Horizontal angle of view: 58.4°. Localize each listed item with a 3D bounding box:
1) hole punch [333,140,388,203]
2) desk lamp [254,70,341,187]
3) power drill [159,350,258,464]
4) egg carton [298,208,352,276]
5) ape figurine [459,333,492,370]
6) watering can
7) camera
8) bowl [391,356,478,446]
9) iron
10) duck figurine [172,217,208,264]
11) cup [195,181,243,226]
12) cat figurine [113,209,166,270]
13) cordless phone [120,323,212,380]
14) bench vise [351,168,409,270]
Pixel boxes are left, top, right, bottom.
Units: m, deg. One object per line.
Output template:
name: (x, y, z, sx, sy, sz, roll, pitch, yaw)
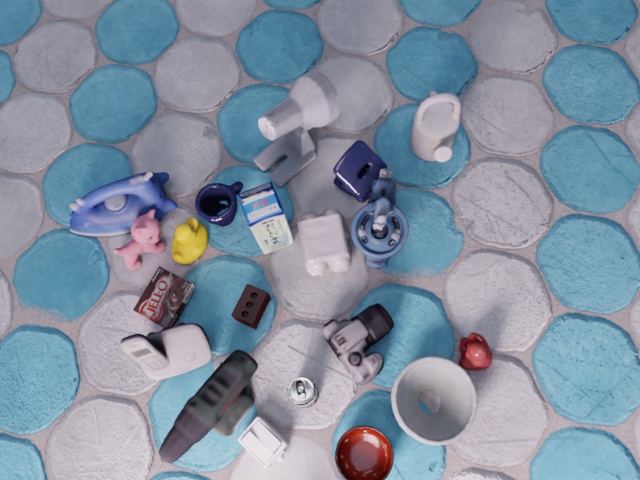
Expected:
hole punch: (0.094, -0.156, 1.297, 0.101, 0.091, 0.109, 36, 77, 14)
desk lamp: (-0.055, -0.248, 1.272, 0.203, 0.213, 0.117, -42, 74, -11)
power drill: (-0.196, 0.320, 1.087, 0.075, 0.208, 0.230, 32, 76, 13)
egg carton: (0.012, 0.004, 1.257, 0.107, 0.069, 0.150, -11, 71, -1)
ape figurine: (0.313, 0.227, 1.152, 0.076, 0.092, 0.078, 42, 78, 15)
watering can: (0.261, -0.255, 1.267, 0.101, 0.194, 0.172, -26, 71, -5)
camera: (0.092, 0.202, 1.168, 0.137, 0.101, 0.143, -35, 73, -8)
bowl: (0.222, 0.318, 1.135, 0.167, 0.075, 0.167, -1, 71, 3)
iron: (-0.461, -0.085, 1.276, 0.258, 0.141, 0.118, -20, 71, -4)
duck figurine: (-0.296, -0.003, 1.268, 0.077, 0.086, 0.105, 22, 74, 11)
cup: (-0.214, -0.078, 1.285, 0.118, 0.095, 0.091, -41, 74, -11)
cat figurine: (-0.396, -0.005, 1.257, 0.128, 0.118, 0.067, -38, 73, -10)
cordless phone: (-0.306, 0.213, 1.142, 0.147, 0.185, 0.094, -21, 71, -4)
bench vise: (0.117, -0.061, 1.195, 0.121, 0.220, 0.207, -11, 71, 0)
